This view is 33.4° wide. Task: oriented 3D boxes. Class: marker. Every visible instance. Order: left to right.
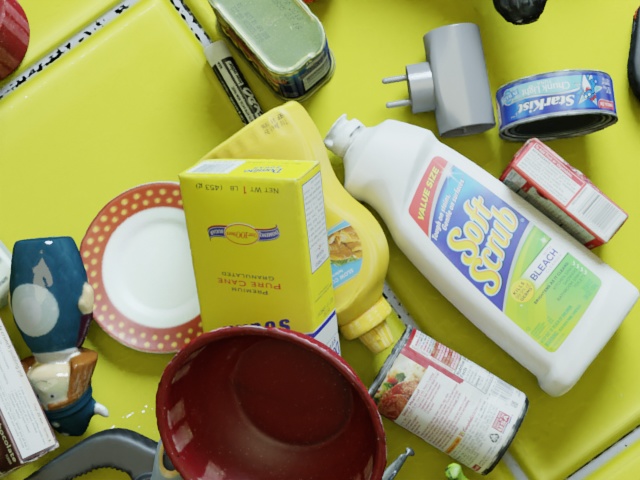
[{"bbox_3d":[-0.054,-0.098,0.824,0.020,0.020,0.121,-30,84,0],"label":"marker"}]

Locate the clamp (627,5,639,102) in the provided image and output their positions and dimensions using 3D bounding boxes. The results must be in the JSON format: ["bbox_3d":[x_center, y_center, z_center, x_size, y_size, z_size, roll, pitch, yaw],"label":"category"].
[{"bbox_3d":[0.276,-0.099,0.797,0.120,0.039,0.171,-36,81,-6],"label":"clamp"}]

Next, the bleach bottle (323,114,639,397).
[{"bbox_3d":[0.103,-0.001,0.786,0.251,0.068,0.102,38,84,7],"label":"bleach bottle"}]

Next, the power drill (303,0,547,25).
[{"bbox_3d":[0.065,-0.233,0.782,0.188,0.057,0.184,-11,99,18],"label":"power drill"}]

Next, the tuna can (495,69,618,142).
[{"bbox_3d":[0.172,-0.097,0.778,0.086,0.086,0.034,-6,83,2],"label":"tuna can"}]

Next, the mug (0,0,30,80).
[{"bbox_3d":[-0.275,-0.154,0.808,0.093,0.081,0.117,22,86,5],"label":"mug"}]

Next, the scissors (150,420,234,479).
[{"bbox_3d":[-0.114,0.207,0.764,0.096,0.016,0.201,35,83,0],"label":"scissors"}]

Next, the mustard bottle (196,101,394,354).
[{"bbox_3d":[-0.005,0.001,0.783,0.096,0.058,0.191,-32,94,25],"label":"mustard bottle"}]

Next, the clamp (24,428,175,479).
[{"bbox_3d":[-0.118,0.199,0.793,0.210,0.036,0.164,-5,84,-1],"label":"clamp"}]

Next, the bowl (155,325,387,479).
[{"bbox_3d":[-0.027,0.118,0.724,0.162,0.055,0.162,7,115,15],"label":"bowl"}]

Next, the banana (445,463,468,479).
[{"bbox_3d":[0.176,0.203,0.764,0.197,0.070,0.037,10,56,-7],"label":"banana"}]

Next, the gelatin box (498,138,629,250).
[{"bbox_3d":[0.176,-0.032,0.779,0.089,0.073,0.030,41,87,6],"label":"gelatin box"}]

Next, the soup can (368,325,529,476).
[{"bbox_3d":[0.091,0.116,0.774,0.102,0.068,0.068,30,87,4],"label":"soup can"}]

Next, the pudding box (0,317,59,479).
[{"bbox_3d":[-0.247,0.119,0.783,0.090,0.039,0.113,-31,85,43],"label":"pudding box"}]

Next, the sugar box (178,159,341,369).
[{"bbox_3d":[-0.040,0.032,0.750,0.093,0.048,0.176,4,112,24],"label":"sugar box"}]

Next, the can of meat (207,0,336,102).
[{"bbox_3d":[-0.037,-0.158,0.795,0.057,0.084,0.102,-41,85,-1],"label":"can of meat"}]
